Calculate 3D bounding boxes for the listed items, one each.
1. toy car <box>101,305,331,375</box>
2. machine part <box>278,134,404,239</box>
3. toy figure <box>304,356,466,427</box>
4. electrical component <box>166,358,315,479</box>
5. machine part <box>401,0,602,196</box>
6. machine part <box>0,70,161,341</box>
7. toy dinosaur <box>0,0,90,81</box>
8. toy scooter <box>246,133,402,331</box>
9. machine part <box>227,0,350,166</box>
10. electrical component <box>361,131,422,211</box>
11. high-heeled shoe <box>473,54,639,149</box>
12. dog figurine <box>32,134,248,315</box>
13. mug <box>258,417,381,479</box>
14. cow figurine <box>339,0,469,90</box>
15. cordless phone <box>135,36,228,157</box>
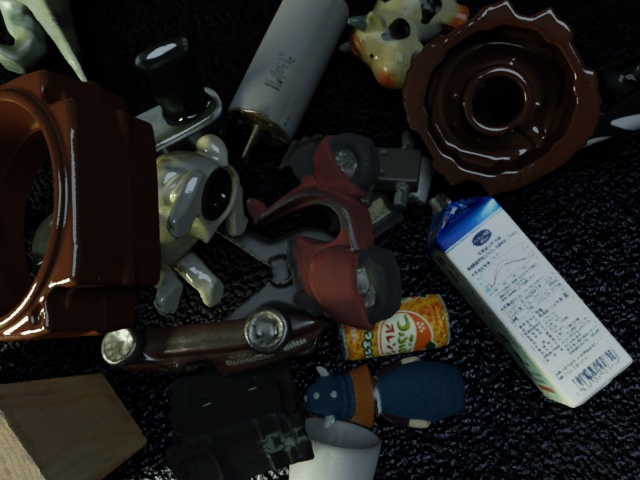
[{"bbox_3d":[-0.091,0.092,0.472,0.202,0.089,0.053,-7,72,16],"label":"toy car"},{"bbox_3d":[0.021,-0.054,0.571,0.139,0.039,0.084,45,58,11],"label":"machine part"},{"bbox_3d":[0.062,0.152,0.525,0.155,0.057,0.064,-5,36,1],"label":"toy figure"},{"bbox_3d":[-0.074,0.152,0.487,0.115,0.134,0.058,-16,111,-7],"label":"electrical component"},{"bbox_3d":[0.171,-0.134,0.520,0.180,0.056,0.179,4,108,14],"label":"machine part"},{"bbox_3d":[-0.231,-0.020,0.438,0.202,0.087,0.201,-8,82,28],"label":"machine part"},{"bbox_3d":[-0.372,-0.317,0.590,0.405,0.131,0.192,29,79,-2],"label":"toy dinosaur"},{"bbox_3d":[-0.001,-0.002,0.506,0.135,0.075,0.183,-10,92,20],"label":"toy scooter"},{"bbox_3d":[-0.033,-0.192,0.586,0.079,0.079,0.243,24,77,3],"label":"machine part"},{"bbox_3d":[0.071,-0.073,0.551,0.063,0.021,0.094,6,64,13],"label":"electrical component"},{"bbox_3d":[0.241,-0.139,0.546,0.249,0.145,0.086,-2,64,-8],"label":"high-heeled shoe"},{"bbox_3d":[-0.181,-0.028,0.508,0.191,0.121,0.172,18,84,19],"label":"dog figurine"},{"bbox_3d":[-0.004,0.228,0.497,0.110,0.081,0.107,8,87,-5],"label":"mug"},{"bbox_3d":[0.098,-0.262,0.604,0.127,0.085,0.195,13,80,-5],"label":"cow figurine"},{"bbox_3d":[-0.164,-0.116,0.513,0.147,0.184,0.088,-28,84,-8],"label":"cordless phone"}]
